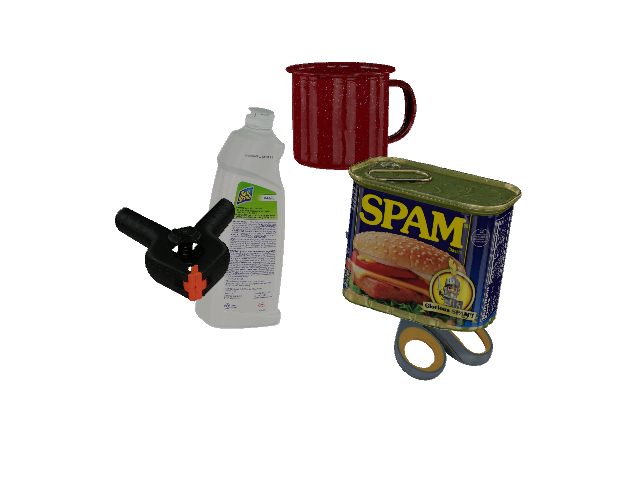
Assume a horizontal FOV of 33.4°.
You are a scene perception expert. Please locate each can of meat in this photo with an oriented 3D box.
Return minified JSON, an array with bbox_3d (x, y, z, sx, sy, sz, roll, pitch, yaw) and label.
[{"bbox_3d":[0.064,0.002,0.654,0.102,0.084,0.057,16,23,26],"label":"can of meat"}]

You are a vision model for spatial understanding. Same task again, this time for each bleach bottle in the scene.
[{"bbox_3d":[-0.079,-0.026,1.222,0.102,0.251,0.068,-1,20,-33],"label":"bleach bottle"}]

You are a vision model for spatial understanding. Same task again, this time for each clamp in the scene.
[{"bbox_3d":[-0.122,0.002,1.028,0.120,0.039,0.172,-16,33,-17],"label":"clamp"}]

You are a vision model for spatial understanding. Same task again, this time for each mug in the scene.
[{"bbox_3d":[0.028,-0.108,0.914,0.117,0.081,0.093,-7,17,-23],"label":"mug"}]

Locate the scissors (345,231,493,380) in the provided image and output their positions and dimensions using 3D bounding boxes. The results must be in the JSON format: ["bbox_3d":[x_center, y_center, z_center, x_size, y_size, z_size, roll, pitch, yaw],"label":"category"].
[{"bbox_3d":[0.068,0.063,0.993,0.202,0.016,0.096,34,52,30],"label":"scissors"}]
